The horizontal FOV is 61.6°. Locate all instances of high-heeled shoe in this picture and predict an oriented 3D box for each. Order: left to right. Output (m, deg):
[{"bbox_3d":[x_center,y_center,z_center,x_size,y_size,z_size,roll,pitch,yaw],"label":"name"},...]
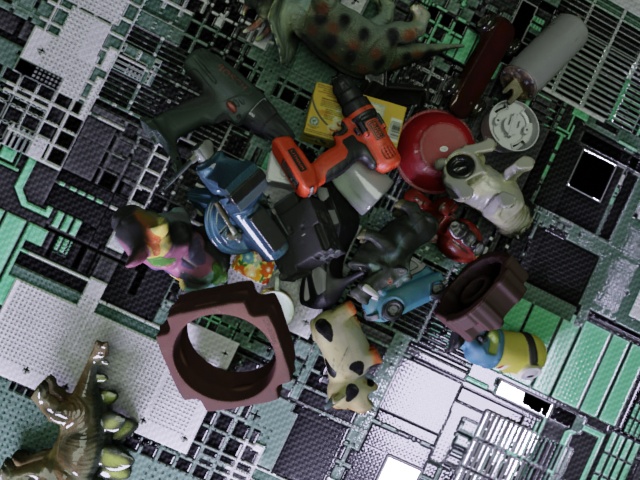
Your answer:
[{"bbox_3d":[-0.002,-0.003,0.978,0.145,0.086,0.249,-25,71,27],"label":"high-heeled shoe"}]

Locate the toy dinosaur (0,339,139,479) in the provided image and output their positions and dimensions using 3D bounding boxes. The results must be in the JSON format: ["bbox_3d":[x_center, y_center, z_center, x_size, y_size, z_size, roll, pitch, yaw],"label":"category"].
[{"bbox_3d":[-0.425,0.391,0.905,0.198,0.105,0.471,20,93,-9],"label":"toy dinosaur"}]

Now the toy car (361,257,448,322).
[{"bbox_3d":[0.139,0.077,0.957,0.162,0.109,0.103,-24,93,-6],"label":"toy car"}]

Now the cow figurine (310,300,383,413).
[{"bbox_3d":[0.043,0.217,0.959,0.127,0.085,0.195,-25,88,1],"label":"cow figurine"}]

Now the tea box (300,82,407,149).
[{"bbox_3d":[0.058,-0.208,0.965,0.170,0.068,0.098,16,86,-5],"label":"tea box"}]

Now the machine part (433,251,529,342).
[{"bbox_3d":[0.283,0.096,0.946,0.056,0.179,0.179,43,86,-8],"label":"machine part"}]

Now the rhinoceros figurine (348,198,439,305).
[{"bbox_3d":[0.115,0.021,0.888,0.112,0.073,0.190,42,82,10],"label":"rhinoceros figurine"}]

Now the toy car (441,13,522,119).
[{"bbox_3d":[0.296,-0.320,0.999,0.089,0.053,0.202,30,89,-26],"label":"toy car"}]

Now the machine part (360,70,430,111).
[{"bbox_3d":[0.134,-0.270,0.976,0.139,0.084,0.039,3,67,-18],"label":"machine part"}]

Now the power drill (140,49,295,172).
[{"bbox_3d":[-0.184,-0.202,0.924,0.207,0.086,0.232,-40,91,-10],"label":"power drill"}]

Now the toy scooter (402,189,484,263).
[{"bbox_3d":[0.228,-0.026,0.953,0.184,0.135,0.075,41,85,-6],"label":"toy scooter"}]

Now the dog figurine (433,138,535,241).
[{"bbox_3d":[0.295,-0.077,0.965,0.173,0.190,0.121,36,81,27],"label":"dog figurine"}]

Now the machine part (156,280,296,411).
[{"bbox_3d":[-0.152,0.177,0.902,0.201,0.087,0.201,-13,110,9],"label":"machine part"}]

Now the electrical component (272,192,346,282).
[{"bbox_3d":[-0.036,-0.011,0.912,0.115,0.058,0.134,-33,67,20],"label":"electrical component"}]

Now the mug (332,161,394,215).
[{"bbox_3d":[0.071,-0.115,0.955,0.107,0.081,0.109,43,42,-4],"label":"mug"}]

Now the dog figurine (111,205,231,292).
[{"bbox_3d":[-0.237,0.017,0.863,0.191,0.219,0.108,41,90,-4],"label":"dog figurine"}]

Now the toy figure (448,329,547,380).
[{"bbox_3d":[0.332,0.200,0.995,0.180,0.082,0.089,20,90,-4],"label":"toy figure"}]

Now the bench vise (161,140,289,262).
[{"bbox_3d":[-0.156,-0.060,0.860,0.223,0.241,0.129,43,71,-32],"label":"bench vise"}]

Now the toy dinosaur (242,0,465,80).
[{"bbox_3d":[0.055,-0.357,0.947,0.405,0.131,0.192,24,105,-13],"label":"toy dinosaur"}]

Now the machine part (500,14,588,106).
[{"bbox_3d":[0.411,-0.335,0.984,0.243,0.079,0.079,-44,95,-14],"label":"machine part"}]
